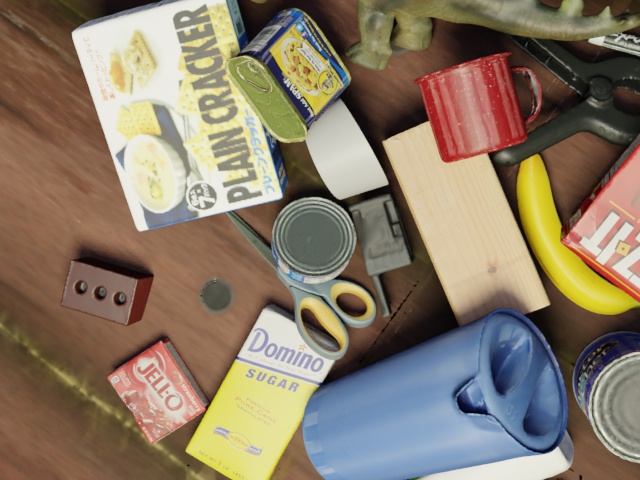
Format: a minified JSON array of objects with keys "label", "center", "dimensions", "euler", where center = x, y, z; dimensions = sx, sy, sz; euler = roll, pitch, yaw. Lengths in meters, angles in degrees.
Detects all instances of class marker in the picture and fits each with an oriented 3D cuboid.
[{"label":"marker","center":[0.301,-0.197,1.064],"dimensions":[0.121,0.020,0.020],"euler":[17,94,7]}]

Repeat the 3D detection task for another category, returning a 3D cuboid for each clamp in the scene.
[{"label":"clamp","center":[0.262,-0.131,1.041],"dimensions":[0.210,0.036,0.164],"euler":[12,71,-3]}]

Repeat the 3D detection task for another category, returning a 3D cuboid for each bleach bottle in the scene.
[{"label":"bleach bottle","center":[0.128,0.245,1.077],"dimensions":[0.251,0.102,0.068],"euler":[-29,86,16]}]

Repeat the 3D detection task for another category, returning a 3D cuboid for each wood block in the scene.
[{"label":"wood block","center":[0.144,-0.019,1.058],"dimensions":[0.091,0.090,0.206],"euler":[-22,89,7]}]

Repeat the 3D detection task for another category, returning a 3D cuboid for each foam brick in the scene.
[{"label":"foam brick","center":[-0.225,0.054,1.132],"dimensions":[0.078,0.051,0.053],"euler":[15,95,7]}]

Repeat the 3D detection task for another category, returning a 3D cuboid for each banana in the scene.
[{"label":"banana","center":[0.249,0.006,1.073],"dimensions":[0.069,0.037,0.198],"euler":[-38,88,-7]}]

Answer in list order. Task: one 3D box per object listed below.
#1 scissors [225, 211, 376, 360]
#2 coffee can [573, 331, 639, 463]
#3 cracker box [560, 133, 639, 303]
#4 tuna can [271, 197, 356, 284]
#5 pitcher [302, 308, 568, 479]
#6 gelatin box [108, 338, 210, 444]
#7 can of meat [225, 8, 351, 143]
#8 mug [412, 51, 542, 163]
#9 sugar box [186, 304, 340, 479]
[{"label":"scissors","center":[-0.015,0.032,1.114],"dimensions":[0.096,0.016,0.202],"euler":[-21,67,-22]},{"label":"coffee can","center":[0.300,0.146,1.017],"dimensions":[0.103,0.140,0.103],"euler":[0,92,8]},{"label":"cracker box","center":[0.352,-0.036,0.982],"dimensions":[0.164,0.072,0.214],"euler":[38,109,5]},{"label":"tuna can","center":[-0.007,0.001,1.093],"dimensions":[0.086,0.034,0.086],"euler":[1,72,-5]},{"label":"pitcher","center":[0.108,0.161,1.020],"dimensions":[0.243,0.145,0.149],"euler":[-25,126,39]},{"label":"gelatin box","center":[-0.172,0.161,1.140],"dimensions":[0.073,0.030,0.089],"euler":[-33,88,8]},{"label":"can of meat","center":[-0.028,-0.159,1.022],"dimensions":[0.083,0.058,0.102],"euler":[-50,119,-26]},{"label":"mug","center":[0.150,-0.122,0.970],"dimensions":[0.117,0.093,0.081],"euler":[-18,94,-20]},{"label":"sugar box","center":[-0.057,0.165,1.116],"dimensions":[0.093,0.048,0.176],"euler":[29,97,6]}]
